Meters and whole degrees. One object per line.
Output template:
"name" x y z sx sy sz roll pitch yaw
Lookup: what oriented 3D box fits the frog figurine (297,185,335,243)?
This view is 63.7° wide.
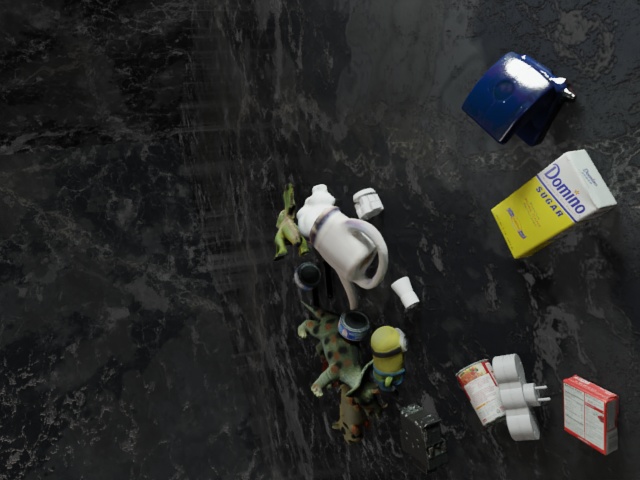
"frog figurine" 0.004 -0.072 1.438 0.138 0.123 0.158 12 104 29

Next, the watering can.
"watering can" 0.064 0.049 1.327 0.226 0.105 0.339 44 147 18

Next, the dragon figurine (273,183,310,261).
"dragon figurine" -0.099 -0.064 1.640 0.406 0.122 0.245 132 132 -74
